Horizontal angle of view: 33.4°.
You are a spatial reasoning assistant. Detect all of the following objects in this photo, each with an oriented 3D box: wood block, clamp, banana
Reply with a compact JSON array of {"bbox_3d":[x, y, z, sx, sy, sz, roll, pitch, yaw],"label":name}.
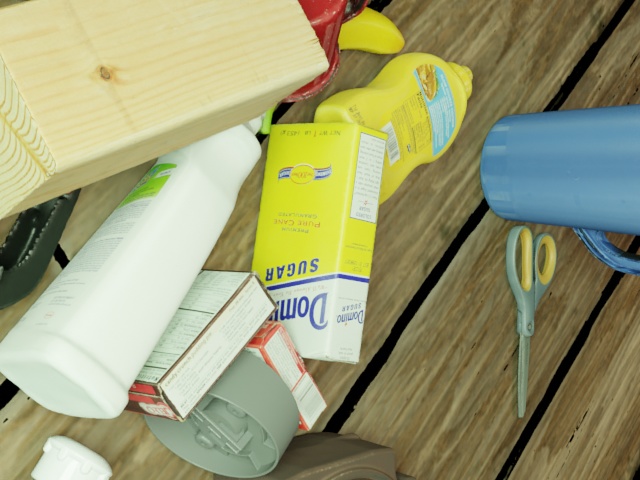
[{"bbox_3d":[-0.106,-0.098,0.625,0.205,0.090,0.091,-28,91,-41],"label":"wood block"},{"bbox_3d":[-0.209,0.010,0.607,0.209,0.036,0.164,-57,150,-37],"label":"clamp"},{"bbox_3d":[0.002,-0.154,0.855,0.197,0.037,0.069,-36,132,-40],"label":"banana"}]

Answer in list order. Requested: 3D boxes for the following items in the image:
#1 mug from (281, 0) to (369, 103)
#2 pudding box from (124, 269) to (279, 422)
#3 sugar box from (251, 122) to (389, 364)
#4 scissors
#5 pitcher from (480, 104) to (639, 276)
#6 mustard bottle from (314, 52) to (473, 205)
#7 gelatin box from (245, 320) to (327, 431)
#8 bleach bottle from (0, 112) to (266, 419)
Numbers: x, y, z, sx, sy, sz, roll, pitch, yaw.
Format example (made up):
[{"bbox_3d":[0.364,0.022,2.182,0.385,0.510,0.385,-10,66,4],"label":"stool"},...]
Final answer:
[{"bbox_3d":[-0.015,-0.163,0.761,0.117,0.081,0.093,-21,69,-18],"label":"mug"},{"bbox_3d":[-0.096,0.067,0.721,0.113,0.090,0.039,-52,127,-33],"label":"pudding box"},{"bbox_3d":[-0.005,0.001,0.813,0.048,0.094,0.176,15,82,-47],"label":"sugar box"},{"bbox_3d":[0.228,0.079,1.134,0.096,0.016,0.202,-21,109,-45],"label":"scissors"},{"bbox_3d":[0.280,-0.056,1.011,0.144,0.243,0.149,36,67,-43],"label":"pitcher"},{"bbox_3d":[0.075,-0.108,0.919,0.191,0.058,0.096,-37,120,-39],"label":"mustard bottle"},{"bbox_3d":[-0.044,0.097,0.792,0.030,0.073,0.089,-49,126,-35],"label":"gelatin box"},{"bbox_3d":[-0.104,-0.004,0.697,0.068,0.103,0.250,48,58,-26],"label":"bleach bottle"}]
